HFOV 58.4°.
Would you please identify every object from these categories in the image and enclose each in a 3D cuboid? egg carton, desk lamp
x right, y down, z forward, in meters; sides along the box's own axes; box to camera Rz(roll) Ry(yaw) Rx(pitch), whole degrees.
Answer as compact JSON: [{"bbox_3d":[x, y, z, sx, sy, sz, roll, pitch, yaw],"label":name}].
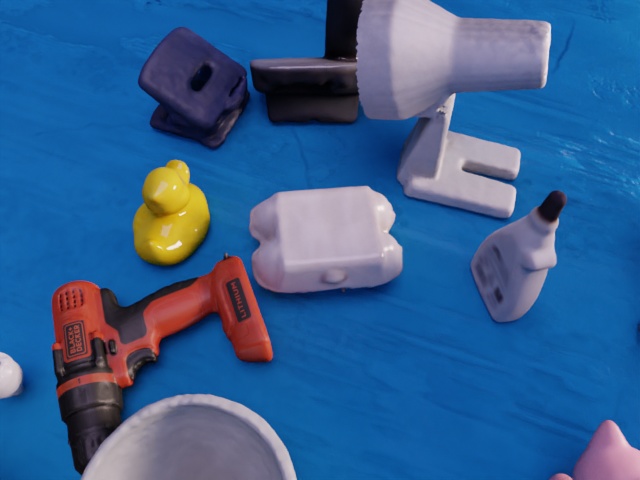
[{"bbox_3d":[0.005,0.002,0.577,0.150,0.069,0.107,-5,60,-6],"label":"egg carton"},{"bbox_3d":[0.131,-0.141,0.583,0.203,0.213,0.118,14,60,5],"label":"desk lamp"}]

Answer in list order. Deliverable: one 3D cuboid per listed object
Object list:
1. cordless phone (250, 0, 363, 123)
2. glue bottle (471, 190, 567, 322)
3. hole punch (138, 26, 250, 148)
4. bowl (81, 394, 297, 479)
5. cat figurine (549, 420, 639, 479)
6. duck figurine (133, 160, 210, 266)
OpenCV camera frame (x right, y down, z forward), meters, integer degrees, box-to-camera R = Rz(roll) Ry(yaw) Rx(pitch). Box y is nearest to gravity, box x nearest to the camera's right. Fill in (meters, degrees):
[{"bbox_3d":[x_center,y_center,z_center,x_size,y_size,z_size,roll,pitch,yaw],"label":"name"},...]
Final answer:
[{"bbox_3d":[-0.007,-0.223,0.640,0.147,0.185,0.094,-5,60,-6],"label":"cordless phone"},{"bbox_3d":[0.185,0.010,0.522,0.037,0.173,0.078,-10,61,-9],"label":"glue bottle"},{"bbox_3d":[-0.140,-0.178,0.661,0.101,0.091,0.109,19,61,8],"label":"hole punch"},{"bbox_3d":[-0.099,0.212,0.446,0.167,0.075,0.167,1,60,-2],"label":"bowl"},{"bbox_3d":[0.218,0.212,0.438,0.067,0.118,0.128,22,61,10],"label":"cat figurine"},{"bbox_3d":[-0.155,-0.032,0.578,0.077,0.086,0.104,13,60,5],"label":"duck figurine"}]
